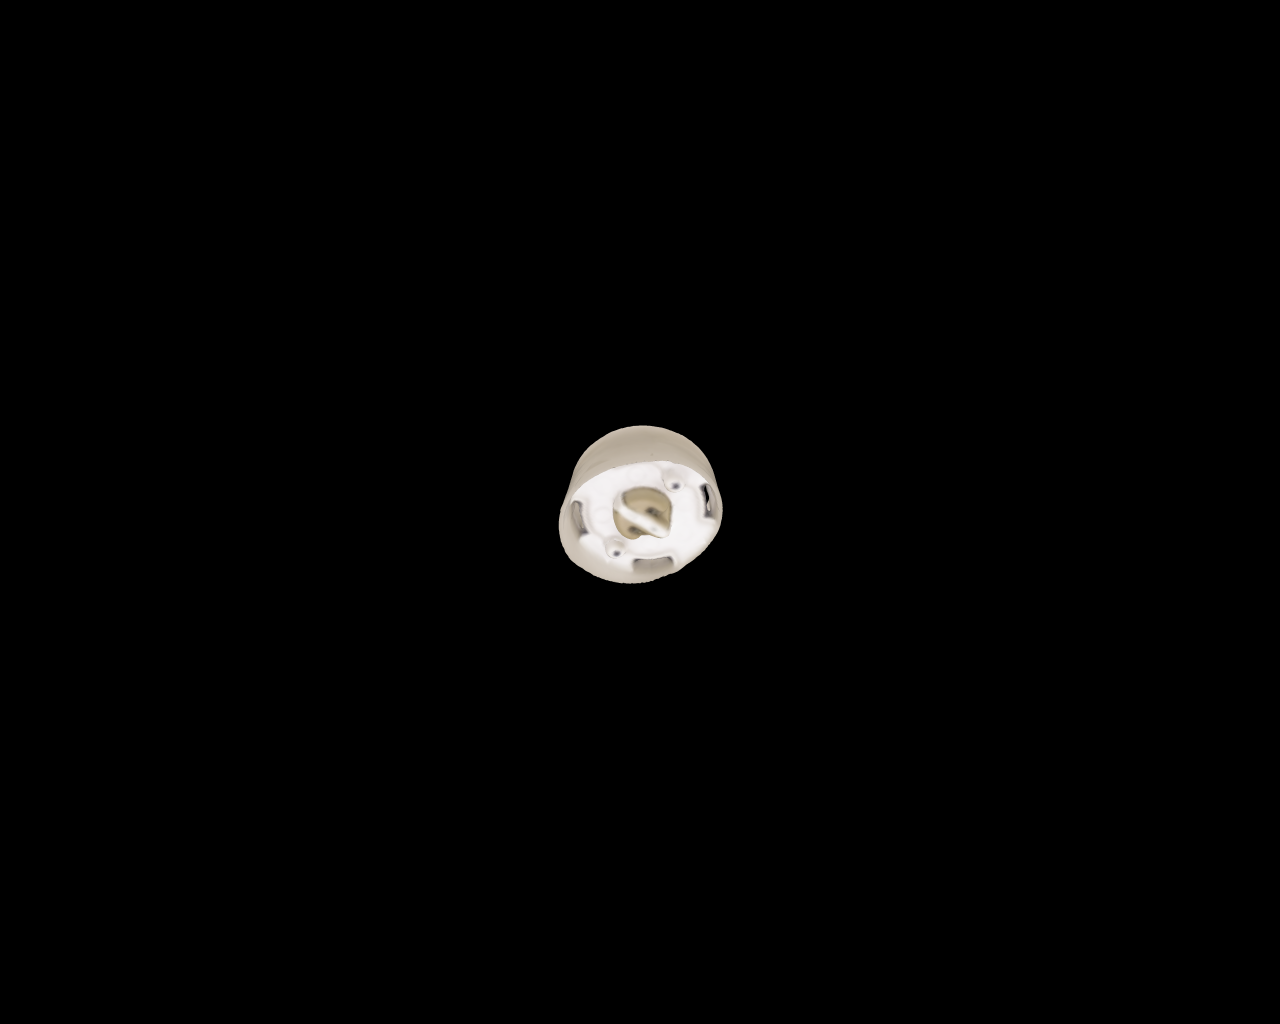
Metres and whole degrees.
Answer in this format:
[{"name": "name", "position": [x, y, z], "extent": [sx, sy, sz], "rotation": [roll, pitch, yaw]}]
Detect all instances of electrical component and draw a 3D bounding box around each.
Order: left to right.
[{"name": "electrical component", "position": [0.001, -0.003, 0.650], "extent": [0.099, 0.099, 0.064], "rotation": [0, 34, 0]}]
